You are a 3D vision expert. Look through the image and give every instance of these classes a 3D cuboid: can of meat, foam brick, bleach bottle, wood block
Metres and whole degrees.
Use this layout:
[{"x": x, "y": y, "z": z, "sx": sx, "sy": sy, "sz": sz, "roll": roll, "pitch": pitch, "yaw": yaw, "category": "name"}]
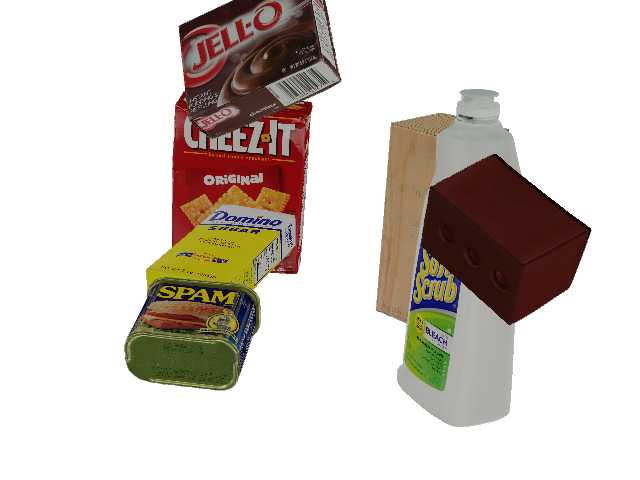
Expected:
[{"x": -0.108, "y": 0.079, "z": 0.907, "sx": 0.102, "sy": 0.057, "sz": 0.084, "roll": 5, "pitch": 30, "yaw": 6, "category": "can of meat"}, {"x": 0.104, "y": -0.001, "z": 0.610, "sx": 0.051, "sy": 0.053, "sz": 0.078, "roll": -28, "pitch": 53, "yaw": -27, "category": "foam brick"}, {"x": 0.109, "y": 0.009, "z": 0.815, "sx": 0.068, "sy": 0.251, "sz": 0.103, "roll": -8, "pitch": 21, "yaw": -23, "category": "bleach bottle"}, {"x": 0.126, "y": -0.019, "z": 1.112, "sx": 0.090, "sy": 0.206, "sz": 0.090, "roll": 21, "pitch": 26, "yaw": 39, "category": "wood block"}]

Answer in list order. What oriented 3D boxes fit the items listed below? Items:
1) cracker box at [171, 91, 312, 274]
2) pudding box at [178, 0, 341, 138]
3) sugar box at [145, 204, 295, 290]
[{"x": -0.100, "y": -0.069, "z": 1.332, "sx": 0.164, "sy": 0.214, "sz": 0.072, "roll": 5, "pitch": 22, "yaw": 1, "category": "cracker box"}, {"x": -0.046, "y": -0.136, "z": 0.779, "sx": 0.114, "sy": 0.090, "sz": 0.039, "roll": -20, "pitch": -30, "yaw": 17, "category": "pudding box"}, {"x": -0.101, "y": 0.016, "z": 1.131, "sx": 0.093, "sy": 0.048, "sz": 0.176, "roll": 10, "pitch": 30, "yaw": 19, "category": "sugar box"}]
